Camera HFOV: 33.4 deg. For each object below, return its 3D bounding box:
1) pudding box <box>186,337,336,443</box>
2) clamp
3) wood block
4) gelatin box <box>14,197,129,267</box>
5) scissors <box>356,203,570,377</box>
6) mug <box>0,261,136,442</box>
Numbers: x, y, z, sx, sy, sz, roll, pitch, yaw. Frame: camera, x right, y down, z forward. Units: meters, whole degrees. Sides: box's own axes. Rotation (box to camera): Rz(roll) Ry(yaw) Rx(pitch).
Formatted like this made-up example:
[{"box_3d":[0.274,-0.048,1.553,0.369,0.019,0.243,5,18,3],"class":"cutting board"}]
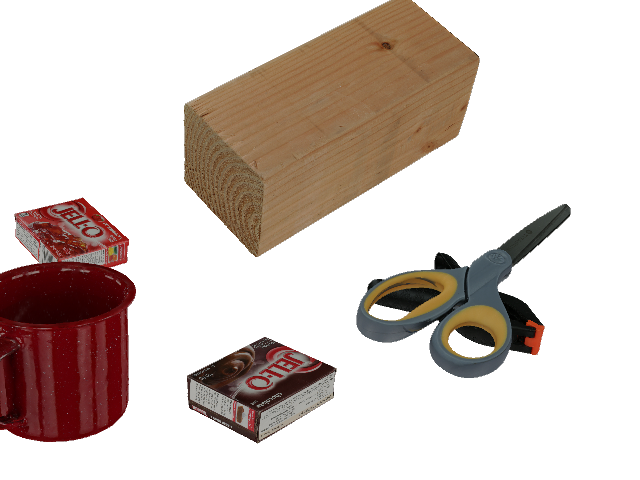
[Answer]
[{"box_3d":[-0.054,0.136,0.989,0.090,0.039,0.113,19,29,34],"class":"pudding box"},{"box_3d":[0.144,0.058,1.031,0.172,0.039,0.120,24,36,28],"class":"clamp"},{"box_3d":[0.008,-0.089,0.792,0.205,0.091,0.090,-31,-27,-26],"class":"wood block"},{"box_3d":[-0.233,-0.003,0.995,0.073,0.030,0.089,-17,40,-36],"class":"gelatin box"},{"box_3d":[0.113,0.028,0.643,0.201,0.016,0.096,-19,43,-31],"class":"scissors"},{"box_3d":[-0.163,0.072,0.636,0.093,0.081,0.117,12,24,21],"class":"mug"}]
